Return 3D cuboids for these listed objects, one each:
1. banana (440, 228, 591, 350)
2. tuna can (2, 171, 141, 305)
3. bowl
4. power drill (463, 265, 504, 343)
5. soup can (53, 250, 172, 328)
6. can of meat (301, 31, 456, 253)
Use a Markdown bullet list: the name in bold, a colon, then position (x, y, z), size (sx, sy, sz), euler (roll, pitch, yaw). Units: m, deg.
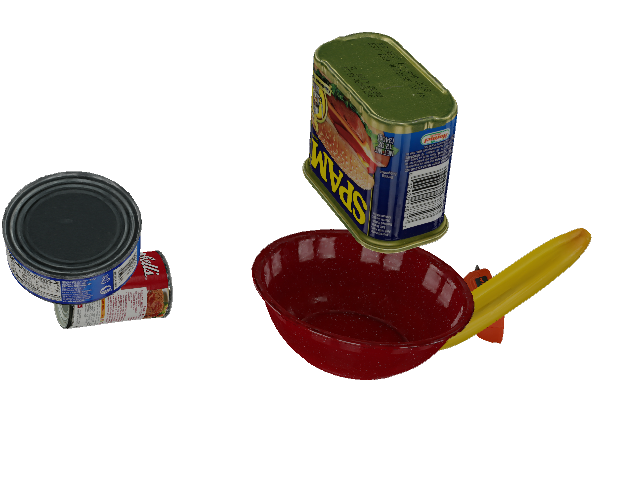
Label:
- **banana**: position (0.171, 0.053, 1.016), size (0.198, 0.037, 0.069), euler (-35, -2, 0)
- **tuna can**: position (-0.157, -0.001, 0.681), size (0.086, 0.086, 0.034), euler (0, -38, -10)
- **bowl**: position (0.028, 0.053, 0.776), size (0.162, 0.055, 0.162), euler (7, 28, -4)
- **power drill**: position (0.110, 0.084, 1.216), size (0.187, 0.057, 0.184), euler (-1, 27, -1)
- **soup can**: position (-0.204, 0.048, 1.042), size (0.102, 0.068, 0.069), euler (-5, 3, -28)
- **can of meat**: position (0.032, -0.057, 0.601), size (0.057, 0.084, 0.102), euler (-16, 43, -22)
